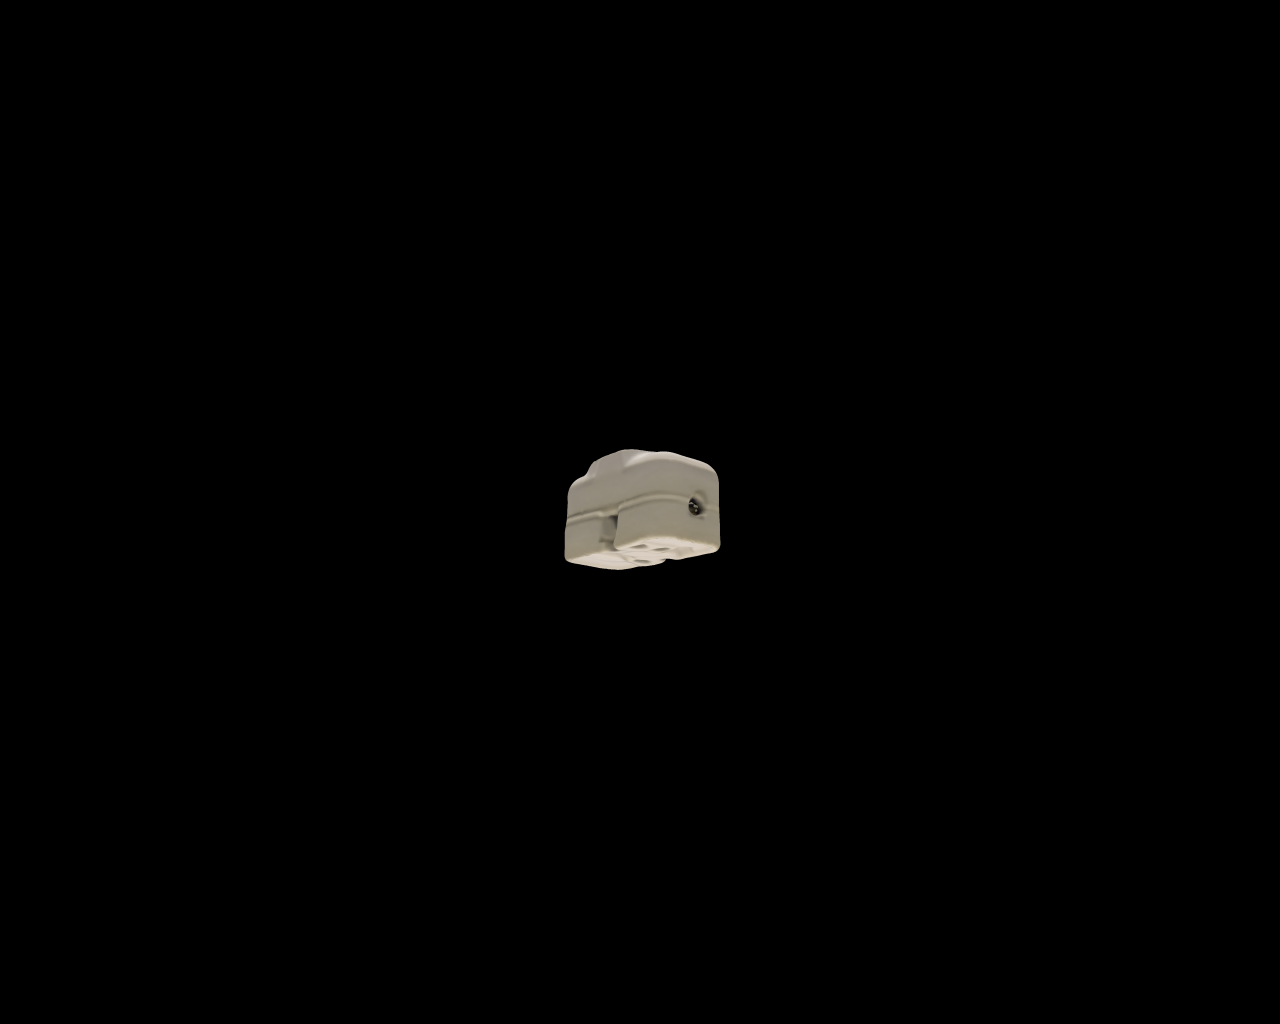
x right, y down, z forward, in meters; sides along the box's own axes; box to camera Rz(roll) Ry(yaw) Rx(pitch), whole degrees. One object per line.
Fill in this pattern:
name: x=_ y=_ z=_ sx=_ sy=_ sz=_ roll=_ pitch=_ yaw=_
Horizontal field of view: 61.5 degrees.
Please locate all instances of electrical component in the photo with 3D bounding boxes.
electrical component: x=0.001 y=-0.003 z=0.650 sx=0.054 sy=0.059 sz=0.095 roll=14 pitch=-20 yaw=-42
